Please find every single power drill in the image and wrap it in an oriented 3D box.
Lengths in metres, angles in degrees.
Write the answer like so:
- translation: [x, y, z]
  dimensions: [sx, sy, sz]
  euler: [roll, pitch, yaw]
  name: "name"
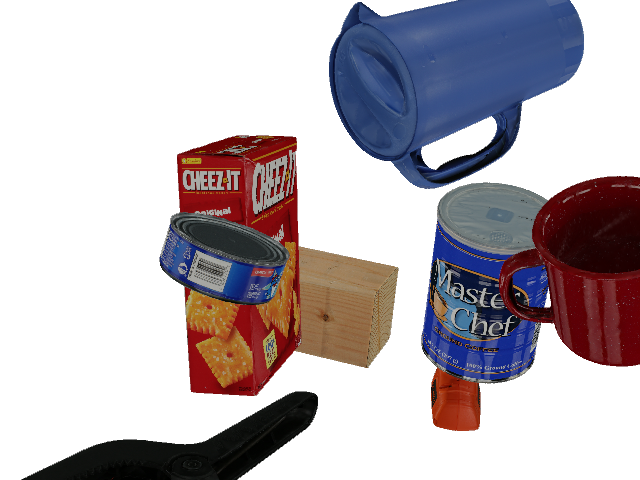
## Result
- translation: [0.157, 0.111, 1.168]
  dimensions: [0.057, 0.188, 0.184]
  euler: [6, 24, 5]
  name: "power drill"

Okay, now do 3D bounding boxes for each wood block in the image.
- translation: [-0.029, 0.063, 1.181]
  dimensions: [0.206, 0.091, 0.090]
  euler: [12, 22, 17]
  name: "wood block"

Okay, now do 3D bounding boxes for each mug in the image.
- translation: [0.167, 0.023, 0.644]
  dimensions: [0.117, 0.081, 0.093]
  euler: [-11, 38, 7]
  name: "mug"

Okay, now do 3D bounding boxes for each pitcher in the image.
- translation: [0.142, -0.164, 1.044]
  dimensions: [0.242, 0.149, 0.145]
  euler: [-22, 46, -29]
  name: "pitcher"

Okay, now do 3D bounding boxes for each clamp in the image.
- translation: [-0.068, 0.132, 0.582]
  dimensions: [0.209, 0.036, 0.165]
  euler: [0, 20, -14]
  name: "clamp"

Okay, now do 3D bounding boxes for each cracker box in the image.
- translation: [-0.068, 0.016, 0.988]
  dimensions: [0.072, 0.214, 0.164]
  euler: [2, 12, 14]
  name: "cracker box"

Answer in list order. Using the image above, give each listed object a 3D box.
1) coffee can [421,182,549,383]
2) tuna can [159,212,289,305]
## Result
- translation: [0.144, 0.036, 0.913]
  dimensions: [0.103, 0.140, 0.103]
  euler: [2, 33, -2]
  name: "coffee can"
- translation: [-0.067, 0.012, 0.737]
  dimensions: [0.086, 0.034, 0.086]
  euler: [18, 14, -5]
  name: "tuna can"
